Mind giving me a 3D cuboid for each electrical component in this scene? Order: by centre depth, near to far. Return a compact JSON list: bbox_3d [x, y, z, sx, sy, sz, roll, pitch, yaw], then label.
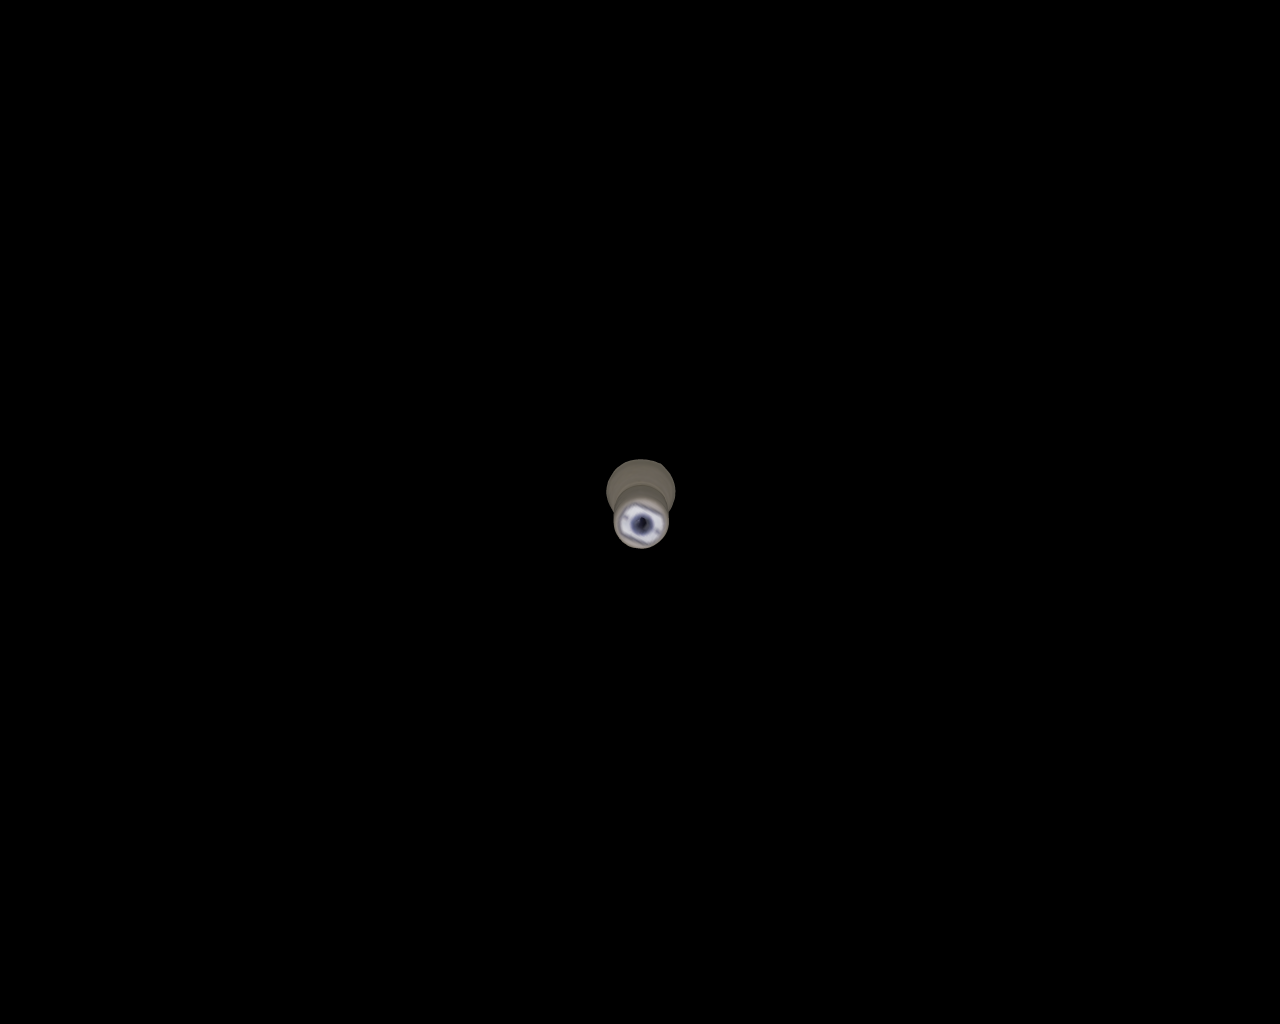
[{"bbox_3d":[0.001,-0.003,0.650,0.044,0.044,0.065,0,19,0],"label":"electrical component"}]
